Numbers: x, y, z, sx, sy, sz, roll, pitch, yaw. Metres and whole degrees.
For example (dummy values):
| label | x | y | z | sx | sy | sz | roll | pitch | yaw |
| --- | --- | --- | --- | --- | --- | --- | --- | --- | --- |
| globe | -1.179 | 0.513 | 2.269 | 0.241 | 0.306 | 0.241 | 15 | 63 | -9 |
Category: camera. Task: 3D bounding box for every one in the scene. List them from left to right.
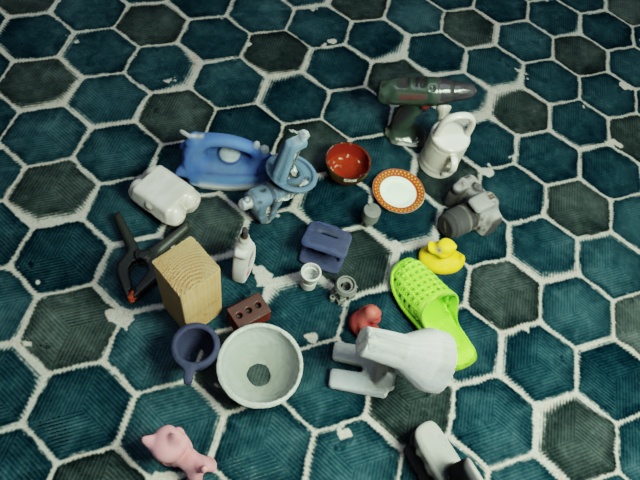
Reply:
| label | x | y | z | sx | sy | sz | roll | pitch | yaw |
| --- | --- | --- | --- | --- | --- | --- | --- | --- | --- |
| camera | 0.342 | -0.073 | 1.356 | 0.137 | 0.101 | 0.143 | -24 | 67 | -20 |

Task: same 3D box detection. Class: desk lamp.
| label | x | y | z | sx | sy | sz | roll | pitch | yaw |
| --- | --- | --- | --- | --- | --- | --- | --- | --- | --- |
| desk lamp | 0.133 | 0.231 | 1.089 | 0.203 | 0.213 | 0.118 | 10 | 60 | -3 |

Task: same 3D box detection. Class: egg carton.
| label | x | y | z | sx | sy | sz | roll | pitch | yaw |
| --- | --- | --- | --- | --- | --- | --- | --- | --- | --- |
| egg carton | -0.348 | -0.099 | 1.280 | 0.150 | 0.069 | 0.107 | 33 | 62 | 10 |

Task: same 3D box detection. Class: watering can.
| label | x | y | z | sx | sy | sz | roll | pitch | yaw |
| --- | --- | --- | --- | --- | --- | --- | --- | --- | --- |
| watering can | 0.310 | -0.251 | 1.395 | 0.101 | 0.194 | 0.172 | -21 | 66 | -19 |

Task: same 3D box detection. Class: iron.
| label | x | y | z | sx | sy | sz | roll | pitch | yaw |
| --- | --- | --- | --- | --- | --- | --- | --- | --- | --- |
| iron | -0.200 | -0.196 | 1.316 | 0.258 | 0.141 | 0.118 | 4 | 61 | -7 |

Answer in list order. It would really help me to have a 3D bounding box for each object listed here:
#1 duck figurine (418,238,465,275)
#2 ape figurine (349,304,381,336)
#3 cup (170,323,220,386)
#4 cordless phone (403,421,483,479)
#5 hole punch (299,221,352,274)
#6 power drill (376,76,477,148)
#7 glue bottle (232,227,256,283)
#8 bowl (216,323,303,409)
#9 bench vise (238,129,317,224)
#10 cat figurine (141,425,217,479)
| label | x | y | z | sx | sy | sz | roll | pitch | yaw |
| --- | --- | --- | --- | --- | --- | --- | --- | --- | --- |
| duck figurine | 0.283 | 0.029 | 1.298 | 0.104 | 0.086 | 0.077 | 13 | 60 | -1 |
| ape figurine | 0.102 | 0.165 | 1.191 | 0.076 | 0.092 | 0.078 | 20 | 60 | 3 |
| cup | -0.239 | 0.229 | 1.101 | 0.091 | 0.095 | 0.118 | 8 | 60 | -4 |
| cordless phone | 0.233 | 0.392 | 1.032 | 0.094 | 0.185 | 0.147 | -27 | 68 | -21 |
| hole punch | 0.012 | 0.005 | 1.267 | 0.108 | 0.091 | 0.101 | 18 | 60 | 2 |
| power drill | 0.245 | -0.324 | 1.418 | 0.229 | 0.208 | 0.075 | 6 | 60 | -5 |
| glue bottle | -0.157 | 0.021 | 1.184 | 0.037 | 0.173 | 0.078 | 15 | 60 | 0 |
| bowl | -0.118 | 0.252 | 1.118 | 0.167 | 0.075 | 0.167 | 4 | 61 | -7 |
| bench vise | -0.080 | -0.134 | 1.255 | 0.121 | 0.220 | 0.208 | 30 | 61 | 9 |
| cat figurine | -0.246 | 0.374 | 1.006 | 0.127 | 0.118 | 0.067 | 33 | 62 | 10 |
